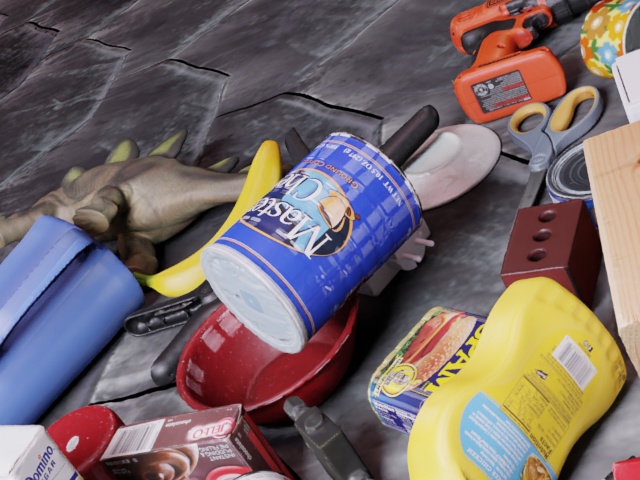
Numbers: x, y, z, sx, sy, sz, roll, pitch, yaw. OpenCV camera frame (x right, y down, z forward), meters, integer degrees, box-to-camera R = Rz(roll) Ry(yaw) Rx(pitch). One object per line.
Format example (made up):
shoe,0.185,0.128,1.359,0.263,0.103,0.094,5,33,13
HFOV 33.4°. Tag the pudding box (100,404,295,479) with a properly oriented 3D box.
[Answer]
pudding box,-0.084,0.165,0.757,0.114,0.090,0.039,-13,33,29

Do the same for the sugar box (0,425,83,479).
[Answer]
sugar box,-0.179,0.197,0.707,0.093,0.176,0.048,-7,37,34

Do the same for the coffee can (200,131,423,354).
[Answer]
coffee can,-0.005,0.001,0.803,0.140,0.102,0.103,-44,33,-23

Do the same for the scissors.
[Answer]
scissors,0.182,-0.071,0.940,0.096,0.016,0.201,5,46,47

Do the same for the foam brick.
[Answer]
foam brick,0.172,0.015,0.788,0.053,0.051,0.078,-10,36,31

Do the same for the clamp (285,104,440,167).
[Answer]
clamp,0.011,-0.041,0.996,0.165,0.036,0.209,-1,52,34

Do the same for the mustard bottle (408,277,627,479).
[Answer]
mustard bottle,0.108,0.119,0.648,0.191,0.096,0.058,-49,18,-26

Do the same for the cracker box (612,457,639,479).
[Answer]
cracker box,0.231,0.182,0.475,0.164,0.072,0.213,-18,32,19

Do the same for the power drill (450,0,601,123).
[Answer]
power drill,0.211,-0.201,1.067,0.185,0.057,0.187,-19,29,28

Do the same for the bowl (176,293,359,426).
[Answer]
bowl,-0.032,0.094,0.848,0.162,0.055,0.162,-22,31,14

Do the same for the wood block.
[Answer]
wood block,0.240,0.007,0.704,0.091,0.090,0.206,-20,32,20

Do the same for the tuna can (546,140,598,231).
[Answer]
tuna can,0.225,-0.048,0.850,0.086,0.033,0.086,-22,31,14

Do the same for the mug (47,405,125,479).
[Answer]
mug,-0.180,0.188,0.815,0.117,0.081,0.093,-36,31,-8

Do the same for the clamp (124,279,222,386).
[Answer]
clamp,-0.104,0.058,0.983,0.171,0.039,0.120,-37,36,-17

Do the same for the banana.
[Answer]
banana,-0.093,-0.009,1.037,0.197,0.069,0.037,-45,2,-6

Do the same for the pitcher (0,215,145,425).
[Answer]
pitcher,-0.283,0.099,0.984,0.145,0.149,0.242,10,52,41

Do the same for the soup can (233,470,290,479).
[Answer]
soup can,-0.027,0.201,0.676,0.068,0.068,0.102,-34,30,-6

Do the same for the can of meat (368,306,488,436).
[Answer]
can of meat,0.094,0.096,0.736,0.102,0.057,0.084,-44,30,-23

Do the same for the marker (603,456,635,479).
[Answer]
marker,0.145,0.165,0.625,0.121,0.020,0.020,-34,30,-4
